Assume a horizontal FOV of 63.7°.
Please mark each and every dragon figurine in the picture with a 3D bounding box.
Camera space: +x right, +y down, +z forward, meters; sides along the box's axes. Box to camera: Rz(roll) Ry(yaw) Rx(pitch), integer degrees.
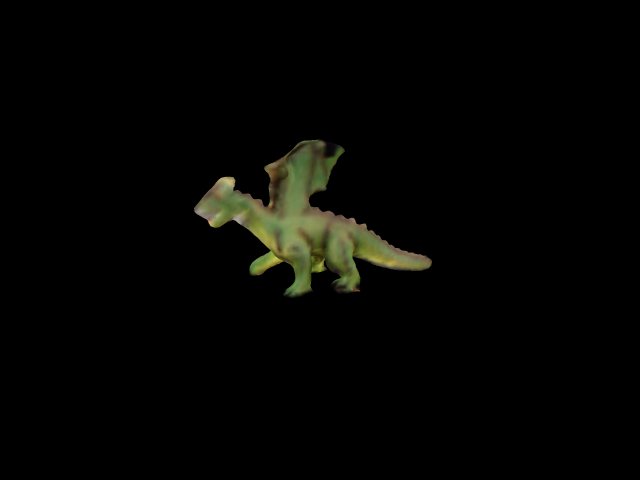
[{"bbox_3d":[0.003,-0.043,0.850,0.411,0.240,0.123,-6,16,-18],"label":"dragon figurine"}]
